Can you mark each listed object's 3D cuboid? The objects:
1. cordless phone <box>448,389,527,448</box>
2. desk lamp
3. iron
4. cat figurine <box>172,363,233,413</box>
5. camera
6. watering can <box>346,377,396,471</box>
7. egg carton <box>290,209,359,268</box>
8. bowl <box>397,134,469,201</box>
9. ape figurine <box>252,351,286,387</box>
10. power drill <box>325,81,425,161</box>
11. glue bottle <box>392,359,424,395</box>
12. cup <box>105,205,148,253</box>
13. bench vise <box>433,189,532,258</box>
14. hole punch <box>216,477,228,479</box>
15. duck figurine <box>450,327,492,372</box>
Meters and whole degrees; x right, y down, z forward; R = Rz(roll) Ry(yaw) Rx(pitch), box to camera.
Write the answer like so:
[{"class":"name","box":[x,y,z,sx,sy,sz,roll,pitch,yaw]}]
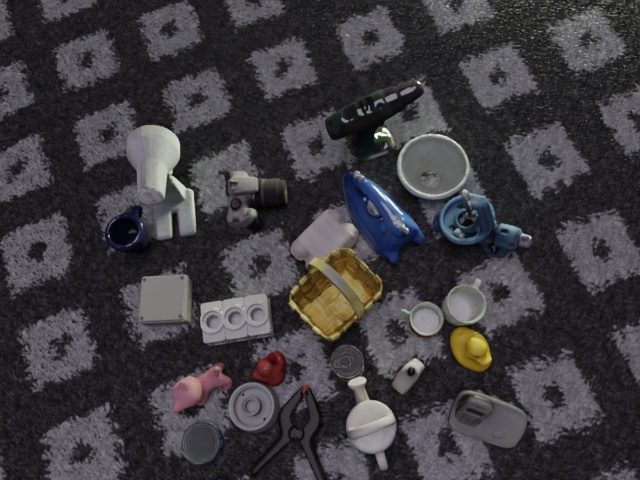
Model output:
[{"class":"cordless phone","box":[0.336,0.346,1.121,0.147,0.185,0.094,15,74,10]},{"class":"desk lamp","box":[-0.365,-0.130,1.325,0.118,0.214,0.203,-11,71,2]},{"class":"iron","box":[0.127,-0.080,1.304,0.119,0.141,0.258,-36,72,-7]},{"class":"cat figurine","box":[-0.260,0.311,1.219,0.128,0.118,0.067,-35,72,-7]},{"class":"camera","box":[-0.149,-0.098,1.355,0.136,0.101,0.143,-3,71,4]},{"class":"watering can","box":[0.097,0.363,1.131,0.101,0.194,0.172,-39,73,-8]},{"class":"egg carton","box":[0.012,0.005,1.323,0.107,0.069,0.150,41,79,16]},{"class":"bowl","box":[0.263,-0.160,1.354,0.167,0.075,0.167,-1,72,5]},{"class":"ape figurine","box":[-0.111,0.277,1.232,0.078,0.092,0.076,-22,71,-2]},{"class":"power drill","box":[0.127,-0.273,1.333,0.229,0.208,0.075,-20,71,-2]},{"class":"glue bottle","box":[0.183,0.273,1.165,0.037,0.173,0.078,38,79,16]},{"class":"cup","box":[-0.441,-0.018,1.356,0.091,0.095,0.118,19,74,11]},{"class":"bench vise","box":[0.356,-0.049,1.232,0.207,0.220,0.121,3,72,6]},{"class":"hole punch","box":[-0.198,0.546,1.150,0.108,0.091,0.101,29,76,13]},{"class":"duck figurine","box":[0.324,0.227,1.214,0.077,0.086,0.104,-36,72,-7]}]
